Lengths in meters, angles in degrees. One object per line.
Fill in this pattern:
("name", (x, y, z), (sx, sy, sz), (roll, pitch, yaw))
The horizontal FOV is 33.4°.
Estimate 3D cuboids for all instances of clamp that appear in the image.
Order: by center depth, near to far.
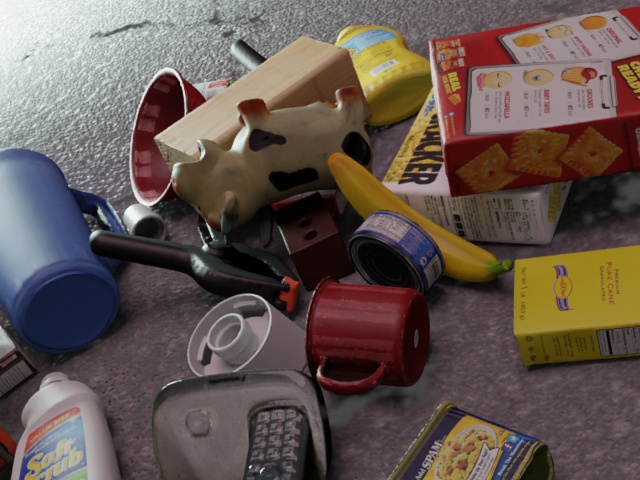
("clamp", (-0.111, 0.021, 1.040), (0.164, 0.036, 0.210), (-11, 28, -44))
("clamp", (-0.036, -0.198, 1.304), (0.120, 0.039, 0.171), (-11, 45, -9))

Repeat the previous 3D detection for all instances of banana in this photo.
("banana", (0.089, -0.013, 0.967), (0.198, 0.070, 0.037), (32, 54, 19))

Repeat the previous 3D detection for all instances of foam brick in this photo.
("foam brick", (-0.007, 0.001, 1.038), (0.053, 0.051, 0.078), (-24, 37, -2))

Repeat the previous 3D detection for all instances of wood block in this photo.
("wood block", (-0.057, -0.119, 1.130), (0.205, 0.091, 0.090), (-38, 36, -20))

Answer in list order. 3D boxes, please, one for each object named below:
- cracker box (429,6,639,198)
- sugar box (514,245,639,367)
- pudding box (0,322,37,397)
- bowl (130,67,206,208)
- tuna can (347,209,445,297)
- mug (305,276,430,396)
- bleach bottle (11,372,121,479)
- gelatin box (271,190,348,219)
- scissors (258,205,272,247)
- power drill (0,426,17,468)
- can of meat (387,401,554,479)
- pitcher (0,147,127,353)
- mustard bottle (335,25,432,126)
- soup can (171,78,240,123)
("cracker box", (0.212, -0.126, 0.958), (0.214, 0.072, 0.164), (-8, 42, 7))
("sugar box", (0.246, 0.048, 0.854), (0.176, 0.048, 0.093), (-10, 39, 19))
("pudding box", (-0.350, 0.124, 1.080), (0.090, 0.039, 0.114), (-38, 37, -16))
("bowl", (-0.162, -0.112, 1.214), (0.055, 0.162, 0.162), (9, 24, -31))
("tuna can", (0.067, 0.016, 0.954), (0.086, 0.086, 0.033), (16, 53, 40))
("mug", (0.038, 0.085, 0.879), (0.082, 0.093, 0.117), (3, 33, 23))
("bleach bottle", (-0.220, 0.201, 0.899), (0.102, 0.068, 0.251), (-26, 34, -3))
("gelatin box", (-0.004, -0.056, 1.124), (0.073, 0.030, 0.089), (-4, 39, 23))
("scissors", (-0.043, -0.072, 1.175), (0.096, 0.016, 0.202), (-14, 47, -11))
("power drill", (-0.370, 0.218, 0.949), (0.187, 0.057, 0.185), (-48, 42, -16))
("can of meat", (0.107, 0.175, 0.762), (0.084, 0.057, 0.102), (16, 52, 37))
("pitcher", (-0.288, 0.010, 1.127), (0.149, 0.145, 0.243), (-41, 42, -3))
("mustard bottle", (0.062, -0.205, 1.250), (0.096, 0.058, 0.192), (-29, 37, -1))
("soup can", (-0.142, -0.156, 1.289), (0.102, 0.068, 0.068), (-6, 40, 20))
